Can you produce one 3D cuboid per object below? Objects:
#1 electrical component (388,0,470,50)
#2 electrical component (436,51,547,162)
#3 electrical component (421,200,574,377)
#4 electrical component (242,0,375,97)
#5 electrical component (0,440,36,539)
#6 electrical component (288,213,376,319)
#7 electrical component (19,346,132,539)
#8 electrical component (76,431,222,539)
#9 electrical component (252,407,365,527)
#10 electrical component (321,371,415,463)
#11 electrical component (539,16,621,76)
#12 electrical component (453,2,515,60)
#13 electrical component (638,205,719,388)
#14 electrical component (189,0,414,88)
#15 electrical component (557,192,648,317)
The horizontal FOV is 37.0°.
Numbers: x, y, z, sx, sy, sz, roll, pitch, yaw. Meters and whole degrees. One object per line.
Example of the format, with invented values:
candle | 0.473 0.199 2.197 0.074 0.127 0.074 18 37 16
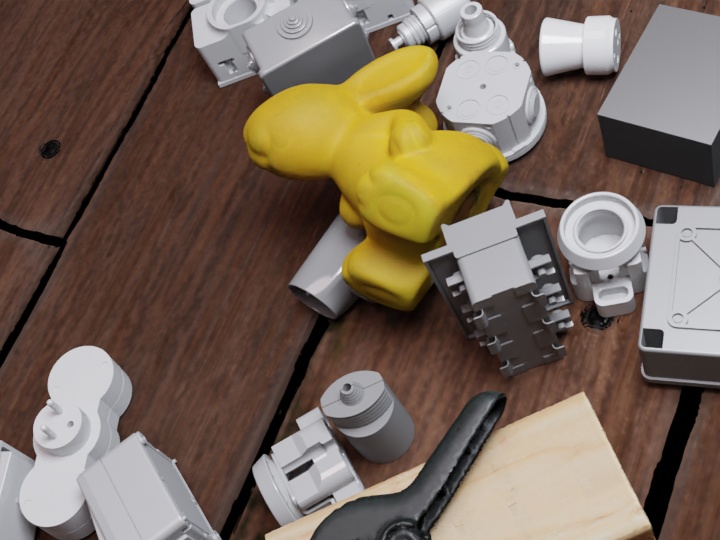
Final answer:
electrical component | 0.059 -0.207 0.891 0.078 0.040 0.040 -33 55 0
electrical component | 0.099 -0.124 0.820 0.080 0.051 0.080 -9 58 15
electrical component | 0.096 0.017 0.695 0.079 0.121 0.063 -21 58 9
electrical component | -0.039 -0.175 0.875 0.100 0.099 0.048 -29 68 3
electrical component | -0.268 0.178 0.774 0.061 0.061 0.096 -11 58 14
electrical component | 0.000 0.000 0.788 0.079 0.044 0.077 26 73 31
electrical component | -0.211 0.118 0.777 0.052 0.073 0.138 -1 60 13
electrical component | -0.144 0.171 0.731 0.061 0.061 0.096 -37 55 -3
electrical component | -0.034 0.138 0.712 0.057 0.058 0.078 -30 55 -2
electrical component | 0.004 0.093 0.709 0.043 0.081 0.043 -9 58 16
electrical component | 0.169 -0.172 0.825 0.055 0.045 0.045 3 62 21
electrical component | 0.095 -0.184 0.850 0.048 0.062 0.048 -9 58 15
electrical component | 0.237 0.018 0.680 0.109 0.056 0.108 3 62 22
electrical component | -0.056 -0.248 0.947 0.186 0.060 0.105 -18 56 10
electrical component | 0.165 -0.016 0.727 0.058 0.057 0.078 -11 58 15
